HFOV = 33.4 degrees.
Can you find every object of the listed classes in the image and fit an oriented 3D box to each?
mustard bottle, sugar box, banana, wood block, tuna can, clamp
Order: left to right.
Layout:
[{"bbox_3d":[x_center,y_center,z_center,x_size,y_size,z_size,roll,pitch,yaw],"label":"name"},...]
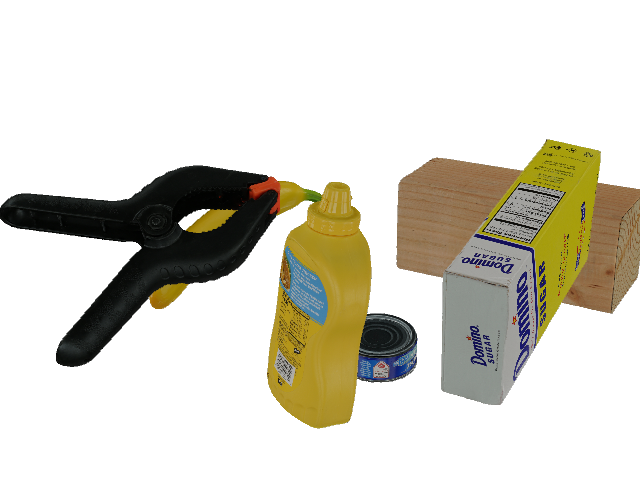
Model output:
[{"bbox_3d":[-0.110,-0.007,0.658,0.171,0.120,0.039,-28,-19,-22],"label":"clamp"},{"bbox_3d":[-0.091,-0.003,1.017,0.198,0.069,0.037,-32,41,3],"label":"banana"},{"bbox_3d":[0.001,0.045,0.844,0.058,0.192,0.096,-5,27,-26],"label":"mustard bottle"},{"bbox_3d":[0.061,0.114,1.143,0.086,0.034,0.086,-1,29,0],"label":"tuna can"},{"bbox_3d":[0.182,-0.010,0.983,0.206,0.090,0.090,12,25,28],"label":"wood block"},{"bbox_3d":[0.130,0.016,0.680,0.048,0.093,0.176,13,37,23],"label":"sugar box"}]
